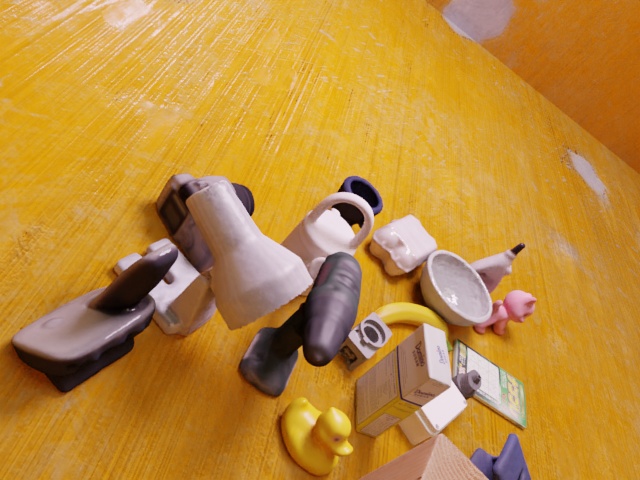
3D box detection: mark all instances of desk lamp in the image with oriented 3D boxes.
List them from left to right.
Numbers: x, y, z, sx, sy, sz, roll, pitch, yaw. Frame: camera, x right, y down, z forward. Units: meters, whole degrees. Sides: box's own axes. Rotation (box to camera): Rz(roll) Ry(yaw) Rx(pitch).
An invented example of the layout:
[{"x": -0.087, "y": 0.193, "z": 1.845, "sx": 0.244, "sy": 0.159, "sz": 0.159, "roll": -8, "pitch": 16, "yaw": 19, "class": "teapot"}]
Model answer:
[{"x": -0.135, "y": 0.038, "z": 0.729, "sx": 0.203, "sy": 0.213, "sz": 0.118, "roll": 47, "pitch": 37, "yaw": 5, "class": "desk lamp"}]

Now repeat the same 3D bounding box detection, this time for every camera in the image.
[{"x": -0.155, "y": -0.043, "z": 0.881, "sx": 0.137, "sy": 0.100, "sz": 0.143, "roll": -16, "pitch": 67, "yaw": -49, "class": "camera"}]

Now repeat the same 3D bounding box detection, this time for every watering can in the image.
[{"x": 0.010, "y": 0.004, "z": 0.911, "sx": 0.101, "sy": 0.193, "sz": 0.172, "roll": 18, "pitch": 44, "yaw": -30, "class": "watering can"}]

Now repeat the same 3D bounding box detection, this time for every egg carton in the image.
[{"x": 0.169, "y": 0.010, "z": 1.153, "sx": 0.107, "sy": 0.069, "sz": 0.151, "roll": 52, "pitch": 38, "yaw": 11, "class": "egg carton"}]

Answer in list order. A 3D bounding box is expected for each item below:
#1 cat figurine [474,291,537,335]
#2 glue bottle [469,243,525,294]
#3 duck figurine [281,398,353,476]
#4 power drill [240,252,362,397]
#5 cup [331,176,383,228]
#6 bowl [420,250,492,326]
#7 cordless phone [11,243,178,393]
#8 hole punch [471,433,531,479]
[{"x": 0.391, "y": 0.142, "z": 1.191, "sx": 0.128, "sy": 0.117, "sz": 0.067, "roll": 8, "pitch": 49, "yaw": -37, "class": "cat figurine"}, {"x": 0.362, "y": 0.060, "z": 1.197, "sx": 0.078, "sy": 0.173, "sz": 0.037, "roll": 35, "pitch": 38, "yaw": -11, "class": "glue bottle"}, {"x": 0.003, "y": 0.251, "z": 0.759, "sx": 0.078, "sy": 0.086, "sz": 0.104, "roll": -17, "pitch": 67, "yaw": -49, "class": "duck figurine"}, {"x": -0.019, "y": 0.120, "z": 0.762, "sx": 0.076, "sy": 0.208, "sz": 0.230, "roll": 37, "pitch": 38, "yaw": -9, "class": "power drill"}, {"x": 0.062, "y": -0.051, "z": 1.092, "sx": 0.092, "sy": 0.094, "sz": 0.117, "roll": 16, "pitch": 45, "yaw": -32, "class": "cup"}, {"x": 0.256, "y": 0.107, "z": 1.136, "sx": 0.168, "sy": 0.074, "sz": 0.167, "roll": 25, "pitch": 41, "yaw": -23, "class": "bowl"}, {"x": -0.238, "y": 0.071, "z": 0.627, "sx": 0.094, "sy": 0.184, "sz": 0.148, "roll": 45, "pitch": 37, "yaw": 2, "class": "cordless phone"}, {"x": 0.294, "y": 0.376, "z": 0.902, "sx": 0.101, "sy": 0.091, "sz": 0.109, "roll": 50, "pitch": 38, "yaw": 8, "class": "hole punch"}]
